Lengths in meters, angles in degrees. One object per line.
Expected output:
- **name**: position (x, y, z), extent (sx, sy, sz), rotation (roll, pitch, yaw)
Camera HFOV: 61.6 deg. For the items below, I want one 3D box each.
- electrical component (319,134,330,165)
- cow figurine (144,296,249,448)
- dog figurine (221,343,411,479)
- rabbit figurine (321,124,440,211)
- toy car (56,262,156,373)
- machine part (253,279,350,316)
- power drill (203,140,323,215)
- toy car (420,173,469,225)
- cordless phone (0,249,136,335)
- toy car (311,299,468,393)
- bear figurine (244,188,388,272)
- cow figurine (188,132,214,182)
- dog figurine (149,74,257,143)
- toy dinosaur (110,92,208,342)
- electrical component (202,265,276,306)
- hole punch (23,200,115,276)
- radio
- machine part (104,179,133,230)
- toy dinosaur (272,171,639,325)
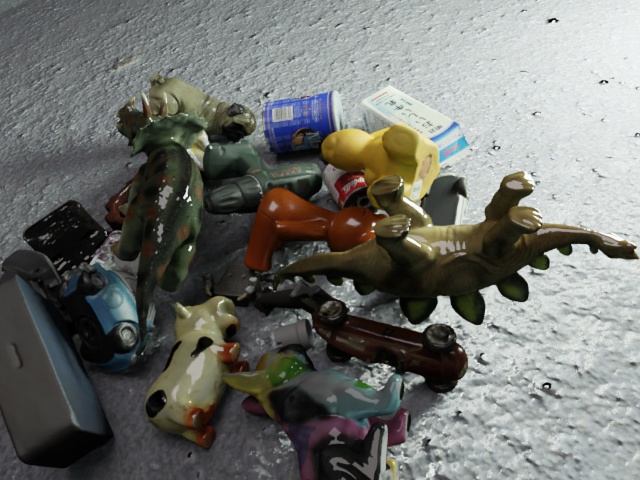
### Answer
- **electrical component**: position (0.030, -0.156, 0.977), extent (0.021, 0.094, 0.063), rotation (16, 90, 28)
- **cow figurine**: position (-0.165, 0.159, 0.712), extent (0.127, 0.085, 0.195), rotation (10, 51, 18)
- **dog figurine**: position (-0.016, 0.208, 0.601), extent (0.219, 0.108, 0.191), rotation (3, 50, 25)
- **rabbit figurine**: position (0.090, -0.133, 0.822), extent (0.173, 0.121, 0.162), rotation (17, 29, 26)
- **toy car**: position (-0.297, 0.103, 0.776), extent (0.109, 0.161, 0.103), rotation (-24, 3, 35)
- **machine part**: position (-0.033, 0.084, 0.739), extent (0.139, 0.084, 0.039), rotation (-8, 61, 44)
- **power drill**: position (-0.128, -0.110, 0.928), extent (0.232, 0.085, 0.208), rotation (-14, 26, -32)
- **toy car**: position (0.183, -0.031, 0.812), extent (0.074, 0.056, 0.202), rotation (-2, 44, 24)
- **cordless phone**: position (-0.369, 0.070, 0.817), extent (0.184, 0.146, 0.089), rotation (-15, 30, -6)
- **toy car**: position (0.078, 0.130, 0.656), extent (0.202, 0.089, 0.053), rotation (10, 46, 24)
- **bear figurine**: position (-0.001, -0.006, 0.818), extent (0.196, 0.131, 0.120), rotation (18, 30, 0)
- **cow figurine**: position (-0.255, -0.163, 1.065), extent (0.068, 0.098, 0.168), rotation (-42, 30, -17)
- **dog figurine**: position (-0.240, -0.279, 1.114), extent (0.191, 0.172, 0.121), rotation (-7, 55, 21)
- **toy dinosaur**: position (-0.225, -0.064, 0.787), extent (0.131, 0.192, 0.405), rotation (7, 39, -28)
- **electrical component**: position (-0.127, 0.068, 0.814), extent (0.102, 0.045, 0.078), rotation (9, 51, 24)
- **hole punch**: position (-0.439, 0.011, 0.949), extent (0.116, 0.092, 0.142), rotation (47, 62, 4)
- **radio**: position (-0.354, 0.168, 0.683), extent (0.073, 0.131, 0.230), rotation (-29, 65, -14)
- **machine part**: position (-0.305, -0.064, 0.995), extent (0.179, 0.056, 0.179), rotation (-9, 43, 9)
- **toy dinosaur**: position (0.123, 0.024, 0.669), extent (0.472, 0.198, 0.105), rotation (0, 45, 27)
